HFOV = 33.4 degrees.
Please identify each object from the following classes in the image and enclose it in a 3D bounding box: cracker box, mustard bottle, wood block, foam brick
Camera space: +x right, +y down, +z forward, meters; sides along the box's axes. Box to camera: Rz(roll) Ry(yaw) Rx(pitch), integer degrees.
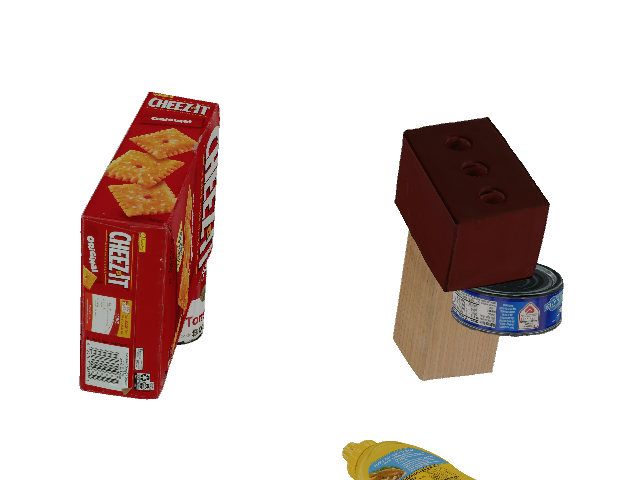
[{"bbox_3d":[-0.134,-0.001,0.869,0.072,0.164,0.213,9,32,1],"label":"cracker box"},{"bbox_3d":[0.087,0.229,0.970,0.096,0.058,0.192,-16,25,-36],"label":"mustard bottle"},{"bbox_3d":[0.145,0.039,1.155,0.090,0.206,0.090,-4,29,-18],"label":"wood block"},{"bbox_3d":[0.078,-0.019,0.567,0.053,0.051,0.078,-10,45,-16],"label":"foam brick"}]

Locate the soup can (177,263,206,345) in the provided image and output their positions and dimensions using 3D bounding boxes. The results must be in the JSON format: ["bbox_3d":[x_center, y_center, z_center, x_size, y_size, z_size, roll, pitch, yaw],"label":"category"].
[{"bbox_3d":[-0.154,0.050,1.113,0.068,0.102,0.068,5,22,-2],"label":"soup can"}]

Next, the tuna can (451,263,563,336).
[{"bbox_3d":[0.146,0.043,0.832,0.086,0.034,0.086,0,19,0],"label":"tuna can"}]
